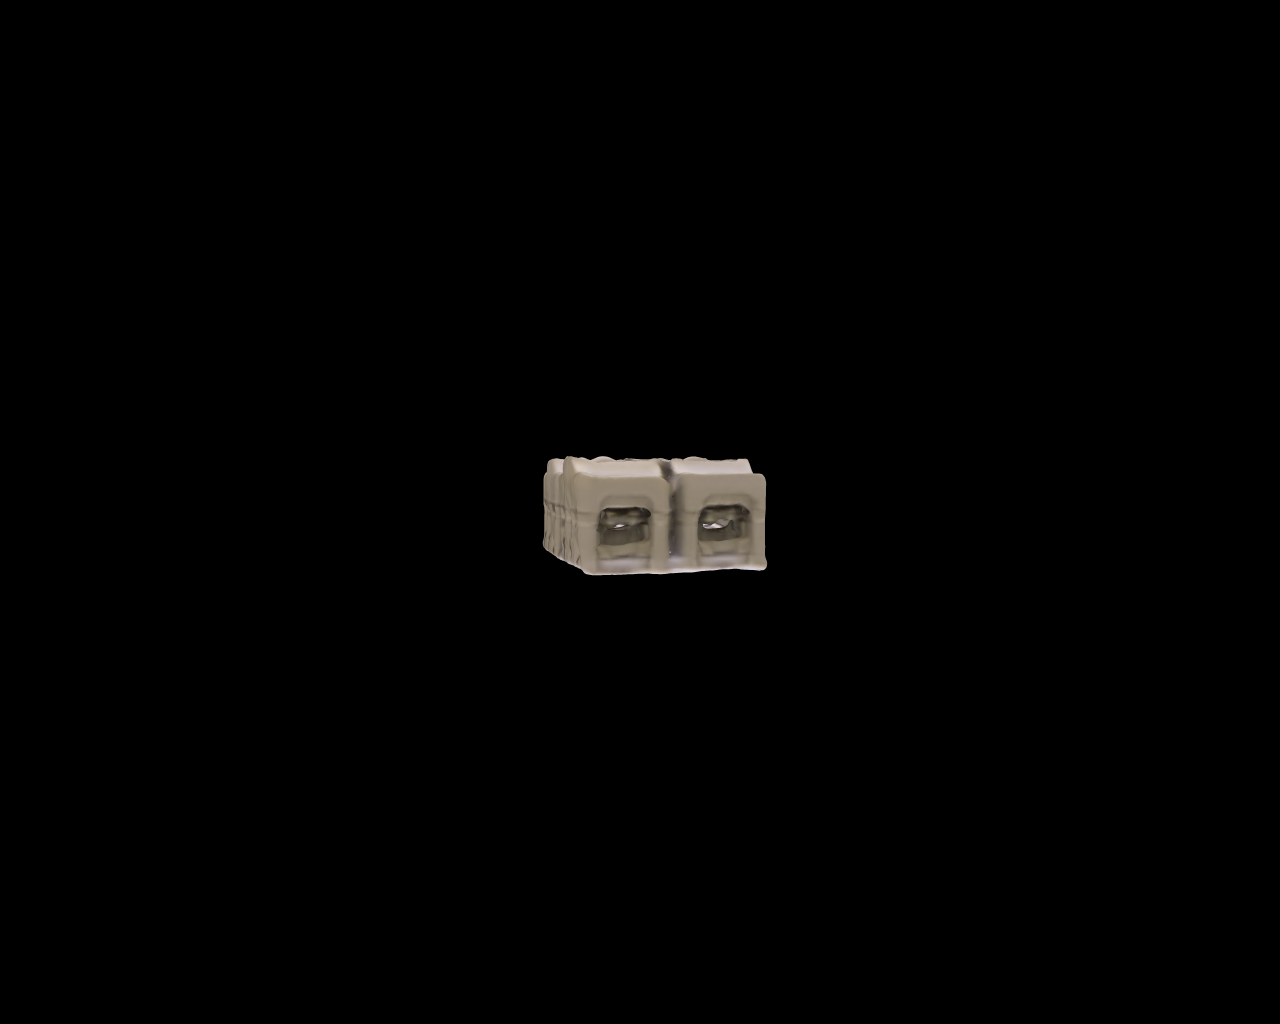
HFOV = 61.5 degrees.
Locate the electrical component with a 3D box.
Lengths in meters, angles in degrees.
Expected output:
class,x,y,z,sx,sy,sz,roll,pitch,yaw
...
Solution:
class,x,y,z,sx,sy,sz,roll,pitch,yaw
electrical component,0.001,-0.003,0.650,0.105,0.060,0.186,-1,3,-11
